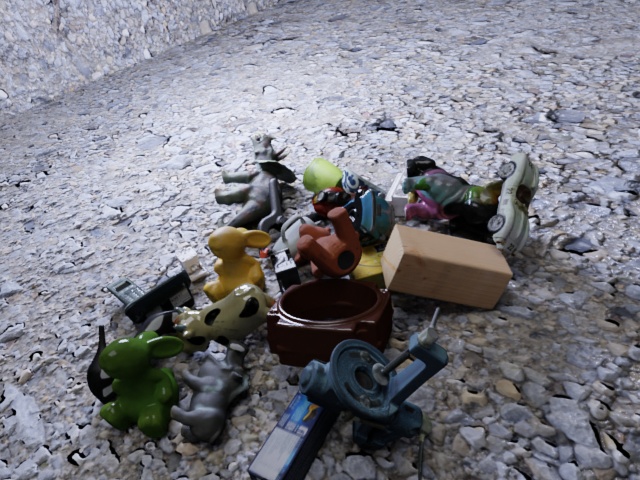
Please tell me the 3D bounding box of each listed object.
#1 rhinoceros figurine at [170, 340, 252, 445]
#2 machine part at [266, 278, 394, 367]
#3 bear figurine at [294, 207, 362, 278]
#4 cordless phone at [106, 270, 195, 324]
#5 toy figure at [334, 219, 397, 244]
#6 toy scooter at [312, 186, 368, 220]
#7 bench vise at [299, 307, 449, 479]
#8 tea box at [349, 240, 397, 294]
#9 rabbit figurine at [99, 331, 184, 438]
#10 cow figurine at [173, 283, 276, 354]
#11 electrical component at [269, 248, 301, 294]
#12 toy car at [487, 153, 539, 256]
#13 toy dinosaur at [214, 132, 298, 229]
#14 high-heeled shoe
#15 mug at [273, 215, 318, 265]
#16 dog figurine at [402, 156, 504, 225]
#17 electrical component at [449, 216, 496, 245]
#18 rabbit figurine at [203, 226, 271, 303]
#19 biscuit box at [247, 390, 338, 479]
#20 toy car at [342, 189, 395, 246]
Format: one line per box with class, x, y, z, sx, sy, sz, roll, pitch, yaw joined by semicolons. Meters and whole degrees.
rhinoceros figurine;-0.177;0.252;0.914;0.112;0.073;0.190;-2;38;16
machine part;0.020;0.140;0.947;0.201;0.087;0.201;2;21;18
bear figurine;0.000;0.000;1.062;0.120;0.131;0.196;-41;28;-9
cordless phone;-0.371;0.105;1.164;0.146;0.088;0.184;-36;38;-28
toy figure;0.110;-0.018;1.201;0.155;0.064;0.058;4;1;15
toy scooter;0.067;-0.086;1.230;0.184;0.135;0.075;7;79;10
bench vise;0.100;0.205;0.749;0.223;0.240;0.129;35;35;-7
tea box;0.144;0.053;1.087;0.170;0.068;0.098;-16;37;-4
rabbit figurine;-0.298;0.224;0.905;0.121;0.170;0.159;9;42;26
cow figurine;-0.186;0.150;1.001;0.195;0.127;0.086;-34;32;11
electrical component;-0.067;0.079;1.110;0.048;0.074;0.119;-18;32;-7
toy car;0.367;-0.068;1.007;0.056;0.073;0.201;-7;59;49
toy dinosaur;-0.159;-0.111;1.366;0.192;0.131;0.405;-8;42;7
high-heeled shoe;-0.319;0.215;1.032;0.249;0.145;0.086;-7;-5;-36
mug;-0.053;0.004;1.188;0.107;0.109;0.081;-43;48;-16
dog figurine;0.286;-0.101;1.128;0.219;0.108;0.191;4;36;14
electrical component;0.343;-0.022;1.137;0.134;0.058;0.115;-37;41;-30
rabbit figurine;-0.169;0.039;1.113;0.122;0.173;0.162;10;46;34
biscuit box;-0.028;0.292;0.824;0.059;0.062;0.203;10;42;29
toy car;0.102;-0.034;1.118;0.103;0.161;0.109;9;69;-22
